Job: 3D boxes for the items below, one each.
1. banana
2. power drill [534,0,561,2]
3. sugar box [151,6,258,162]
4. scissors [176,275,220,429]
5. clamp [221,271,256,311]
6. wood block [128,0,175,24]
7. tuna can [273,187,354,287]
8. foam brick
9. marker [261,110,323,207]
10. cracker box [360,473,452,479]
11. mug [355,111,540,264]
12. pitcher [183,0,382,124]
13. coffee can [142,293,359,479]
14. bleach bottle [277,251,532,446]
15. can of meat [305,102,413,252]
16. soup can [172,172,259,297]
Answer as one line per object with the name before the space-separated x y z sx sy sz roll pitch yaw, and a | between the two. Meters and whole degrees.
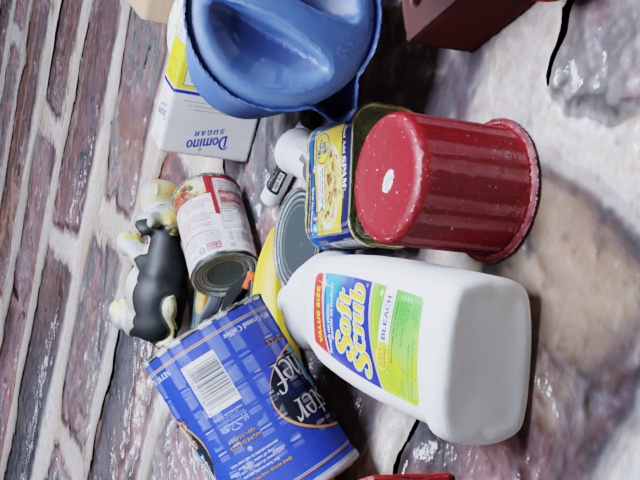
banana | -0.027 0.082 0.896 0.070 0.037 0.198 -40 49 29
power drill | 0.063 -0.228 0.608 0.057 0.187 0.184 113 156 -74
sugar box | -0.094 -0.165 1.005 0.048 0.093 0.176 58 135 52
scissors | -0.136 0.091 1.126 0.096 0.016 0.202 58 135 52
clamp | -0.083 0.097 0.996 0.120 0.039 0.171 44 120 50
wood block | -0.132 -0.334 1.115 0.090 0.090 0.206 54 132 53
tuna can | -0.006 0.001 0.864 0.086 0.033 0.086 -19 69 61
foam brick | 0.094 -0.162 0.678 0.078 0.051 0.053 -35 55 56
marker | -0.022 -0.077 0.928 0.121 0.020 0.020 -60 35 39
cracker box | 0.017 0.261 0.731 0.214 0.072 0.164 -40 52 54
mug | 0.069 -0.036 0.670 0.117 0.081 0.093 13 97 63
pitcher | -0.048 -0.164 0.811 0.243 0.145 0.149 -169 88 -80
coffee can | -0.051 0.125 0.781 0.140 0.102 0.103 58 145 6
bleach bottle | 0.038 0.062 0.721 0.251 0.068 0.102 6 92 62
can of meat | 0.029 -0.042 0.779 0.084 0.057 0.102 171 103 -64
soup can | -0.099 -0.005 1.013 0.069 0.068 0.102 -59 37 40
